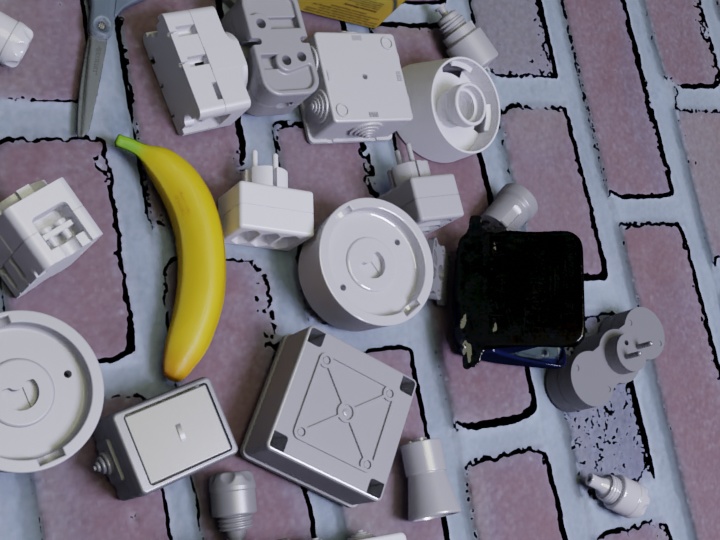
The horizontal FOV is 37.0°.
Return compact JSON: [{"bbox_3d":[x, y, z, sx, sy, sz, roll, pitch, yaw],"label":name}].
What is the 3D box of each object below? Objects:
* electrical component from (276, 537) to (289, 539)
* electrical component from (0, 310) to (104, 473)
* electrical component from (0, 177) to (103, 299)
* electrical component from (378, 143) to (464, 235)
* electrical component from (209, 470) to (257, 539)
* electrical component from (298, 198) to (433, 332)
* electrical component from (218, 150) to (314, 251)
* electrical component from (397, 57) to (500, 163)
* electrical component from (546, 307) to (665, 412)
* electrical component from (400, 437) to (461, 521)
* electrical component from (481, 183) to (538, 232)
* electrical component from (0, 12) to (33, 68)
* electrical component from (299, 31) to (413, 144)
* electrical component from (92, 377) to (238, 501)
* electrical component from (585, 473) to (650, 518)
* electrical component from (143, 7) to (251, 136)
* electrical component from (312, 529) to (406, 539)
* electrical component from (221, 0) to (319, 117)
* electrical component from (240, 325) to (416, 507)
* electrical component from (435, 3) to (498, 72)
[{"bbox_3d":[-0.076,0.242,0.760,0.064,0.099,0.099,0,75,-24],"label":"electrical component"},{"bbox_3d":[-0.236,0.086,0.732,0.108,0.060,0.108,9,71,-28],"label":"electrical component"},{"bbox_3d":[-0.228,-0.025,0.753,0.050,0.089,0.055,-38,96,-33],"label":"electrical component"},{"bbox_3d":[0.046,-0.072,0.945,0.047,0.066,0.076,-8,80,-32],"label":"electrical component"},{"bbox_3d":[-0.094,0.181,0.803,0.035,0.035,0.061,0,78,-31],"label":"electrical component"},{"bbox_3d":[0.000,0.000,0.899,0.108,0.060,0.108,9,71,-28],"label":"electrical component"},{"bbox_3d":[-0.077,-0.061,0.879,0.066,0.047,0.076,7,72,-29],"label":"electrical component"},{"bbox_3d":[0.081,-0.150,1.006,0.099,0.064,0.099,4,83,-39],"label":"electrical component"},{"bbox_3d":[0.243,0.081,1.011,0.138,0.074,0.052,-33,93,-34],"label":"electrical component"},{"bbox_3d":[0.056,0.172,0.892,0.044,0.044,0.065,-1,71,-31],"label":"electrical component"},{"bbox_3d":[0.139,-0.053,1.011,0.040,0.040,0.046,49,63,-9],"label":"electrical component"},{"bbox_3d":[-0.279,-0.179,0.804,0.061,0.035,0.035,29,63,-18],"label":"electrical component"},{"bbox_3d":[-0.007,-0.162,0.952,0.100,0.048,0.099,-7,79,-32],"label":"electrical component"},{"bbox_3d":[-0.145,0.123,0.774,0.096,0.061,0.061,-20,86,-34],"label":"electrical component"},{"bbox_3d":[0.235,0.204,0.992,0.061,0.035,0.035,28,63,-18],"label":"electrical component"},{"bbox_3d":[-0.130,-0.163,0.878,0.056,0.050,0.089,-19,85,-33],"label":"electrical component"},{"bbox_3d":[-0.007,0.252,0.824,0.100,0.048,0.099,-2,76,-31],"label":"electrical component"},{"bbox_3d":[-0.079,-0.181,0.908,0.054,0.059,0.095,-10,80,-33],"label":"electrical component"},{"bbox_3d":[-0.024,0.116,0.851,0.109,0.056,0.108,30,62,-20],"label":"electrical component"},{"bbox_3d":[0.100,-0.222,1.038,0.040,0.040,0.078,-40,96,-33],"label":"electrical component"}]
